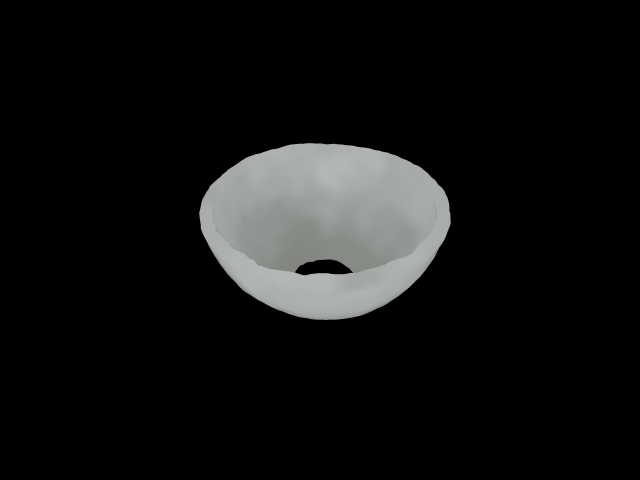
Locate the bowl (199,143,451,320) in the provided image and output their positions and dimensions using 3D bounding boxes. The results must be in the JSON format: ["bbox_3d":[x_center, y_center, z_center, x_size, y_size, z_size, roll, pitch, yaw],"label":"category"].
[{"bbox_3d":[0.004,0.001,0.400,0.167,0.075,0.167,0,37,0],"label":"bowl"}]
